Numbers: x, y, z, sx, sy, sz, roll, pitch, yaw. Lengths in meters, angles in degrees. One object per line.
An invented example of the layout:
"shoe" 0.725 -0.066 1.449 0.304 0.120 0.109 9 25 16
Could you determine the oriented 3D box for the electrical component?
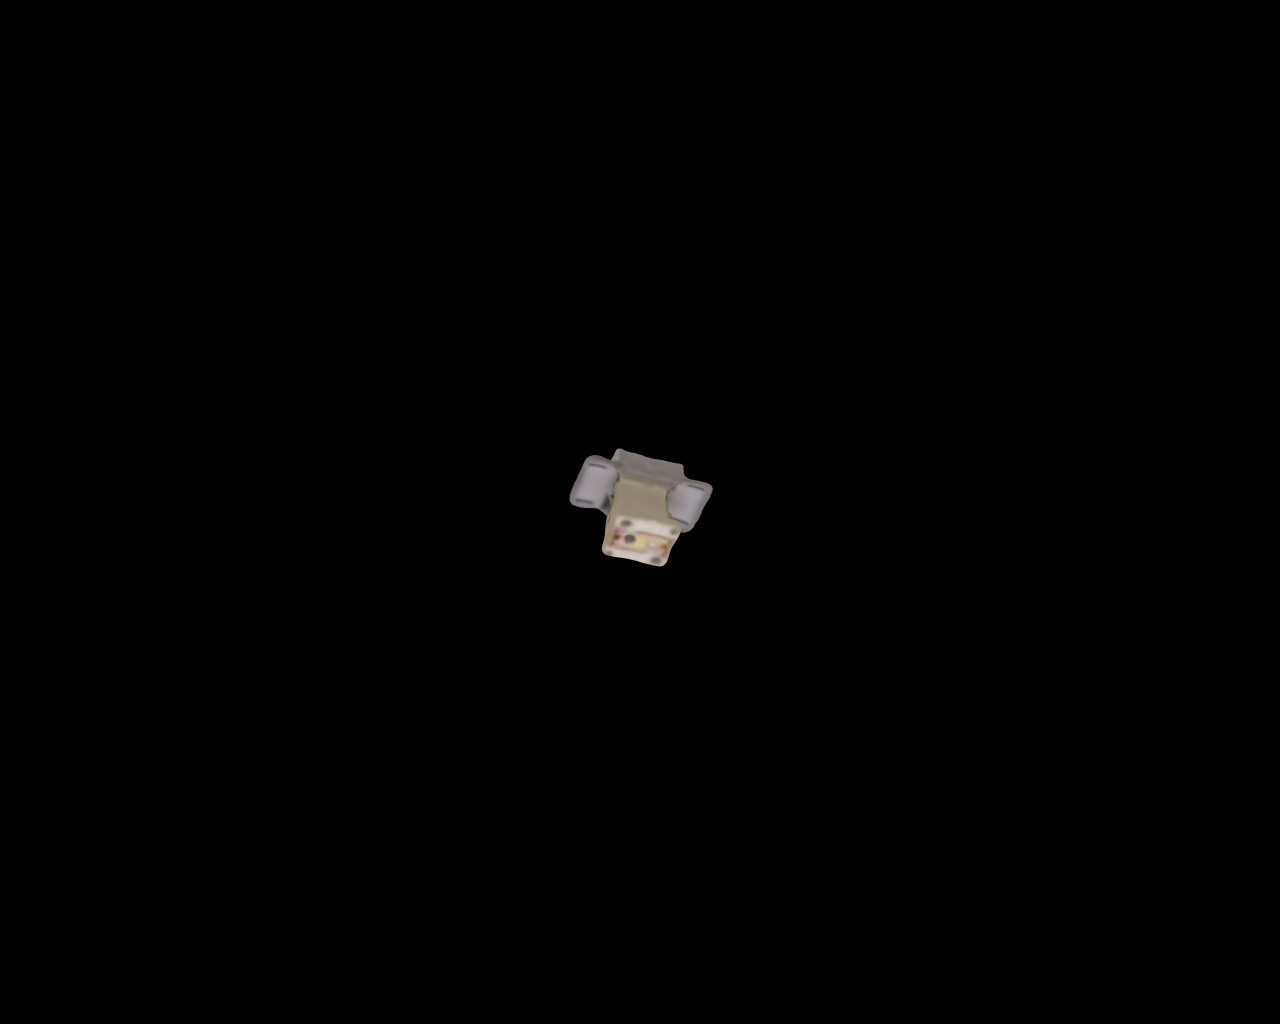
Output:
"electrical component" 0.001 -0.003 0.650 0.081 0.064 0.042 13 -47 -12
